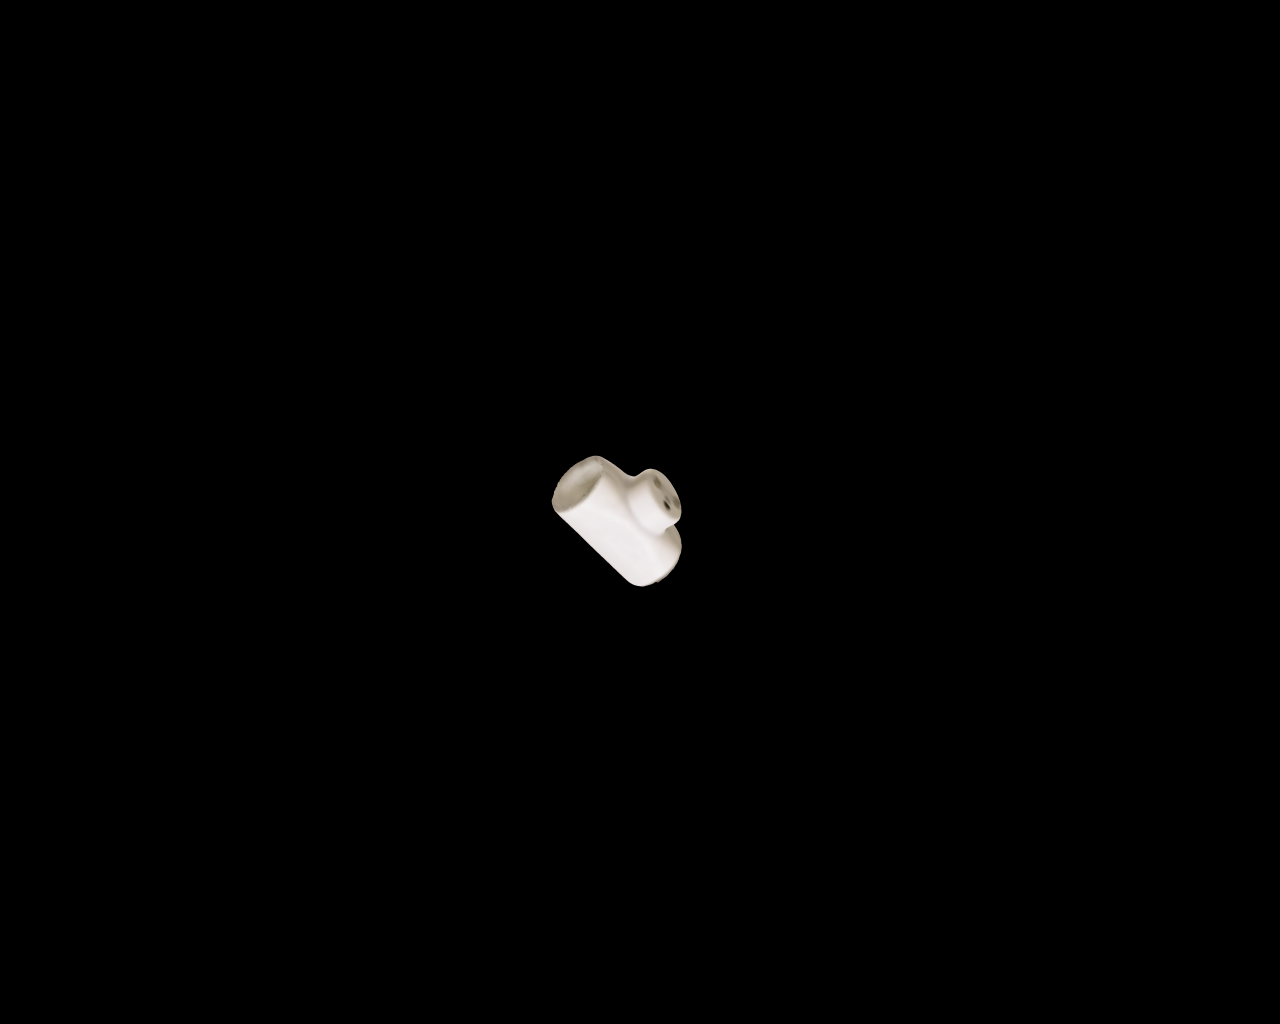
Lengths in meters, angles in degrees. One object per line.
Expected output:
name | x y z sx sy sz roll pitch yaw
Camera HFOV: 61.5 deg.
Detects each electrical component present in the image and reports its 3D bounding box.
electrical component | 0.001 -0.003 0.650 0.079 0.077 0.044 -32 32 22
